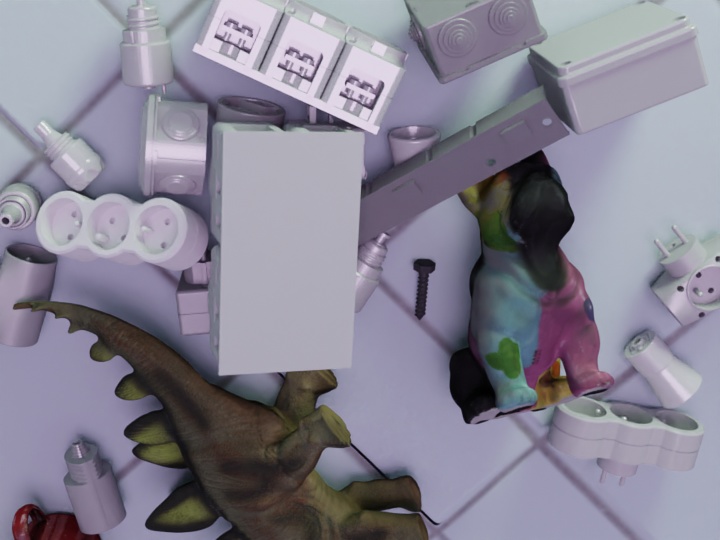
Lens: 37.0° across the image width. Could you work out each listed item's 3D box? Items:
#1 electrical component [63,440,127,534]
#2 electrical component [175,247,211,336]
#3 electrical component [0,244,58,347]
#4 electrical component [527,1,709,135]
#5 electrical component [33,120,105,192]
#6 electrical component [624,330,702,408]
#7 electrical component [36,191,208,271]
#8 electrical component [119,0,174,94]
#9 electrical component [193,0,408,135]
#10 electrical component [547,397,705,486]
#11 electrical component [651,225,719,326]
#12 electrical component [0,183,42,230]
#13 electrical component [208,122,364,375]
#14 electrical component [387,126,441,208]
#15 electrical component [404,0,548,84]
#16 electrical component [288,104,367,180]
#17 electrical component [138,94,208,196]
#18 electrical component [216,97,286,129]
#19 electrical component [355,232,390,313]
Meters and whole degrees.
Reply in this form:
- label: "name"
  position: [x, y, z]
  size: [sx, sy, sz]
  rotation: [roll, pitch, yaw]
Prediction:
- label: "electrical component"
  position: [-0.241, 0.190, 0.963]
  size: [0.043, 0.043, 0.081]
  rotation: [-13, 109, 0]
- label: "electrical component"
  position: [-0.128, 0.007, 0.897]
  size: [0.047, 0.065, 0.076]
  rotation: [-5, 108, -2]
- label: "electrical component"
  position: [-0.301, 0.016, 0.900]
  size: [0.079, 0.043, 0.077]
  rotation: [16, 107, -9]
- label: "electrical component"
  position: [0.199, -0.160, 0.841]
  size: [0.109, 0.108, 0.056]
  rotation: [-21, 111, 3]
- label: "electrical component"
  position: [-0.238, -0.095, 0.872]
  size: [0.035, 0.035, 0.061]
  rotation: [-41, 104, 9]
- label: "electrical component"
  position: [0.269, 0.086, 0.965]
  size: [0.044, 0.044, 0.065]
  rotation: [-42, 102, 10]
- label: "electrical component"
  position: [-0.186, -0.029, 0.880]
  size: [0.138, 0.074, 0.052]
  rotation: [5, 82, 20]
- label: "electrical component"
  position: [-0.169, -0.178, 0.845]
  size: [0.040, 0.040, 0.078]
  rotation: [-3, 109, -3]
- label: "electrical component"
  position: [-0.045, -0.171, 0.830]
  size: [0.150, 0.089, 0.061]
  rotation: [23, 106, -11]
- label: "electrical component"
  position: [0.239, 0.164, 0.982]
  size: [0.138, 0.052, 0.073]
  rotation: [9, 108, -6]
- label: "electrical component"
  position: [0.287, -0.004, 0.933]
  size: [0.077, 0.044, 0.079]
  rotation: [-40, 106, 9]
- label: "electrical component"
  position: [-0.279, -0.048, 0.870]
  size: [0.035, 0.061, 0.035]
  rotation: [-1, 109, -3]
- label: "electrical component"
  position: [-0.061, -0.019, 0.836]
  size: [0.105, 0.060, 0.186]
  rotation: [-2, 106, -17]
- label: "electrical component"
  position: [0.046, -0.082, 0.893]
  size: [0.044, 0.044, 0.065]
  rotation: [-4, 114, -3]
- label: "electrical component"
  position: [0.086, -0.195, 0.828]
  size: [0.100, 0.099, 0.048]
  rotation: [-23, 121, 4]
- label: "electrical component"
  position: [-0.027, -0.098, 0.882]
  size: [0.064, 0.042, 0.081]
  rotation: [-3, 109, -6]
- label: "electrical component"
  position: [-0.149, -0.097, 0.854]
  size: [0.051, 0.080, 0.080]
  rotation: [3, 108, -11]
- label: "electrical component"
  position: [-0.091, -0.110, 0.867]
  size: [0.055, 0.055, 0.047]
  rotation: [8, 112, -7]
- label: "electrical component"
  position: [0.000, 0.000, 0.917]
  size: [0.040, 0.040, 0.078]
  rotation: [30, 104, -13]
